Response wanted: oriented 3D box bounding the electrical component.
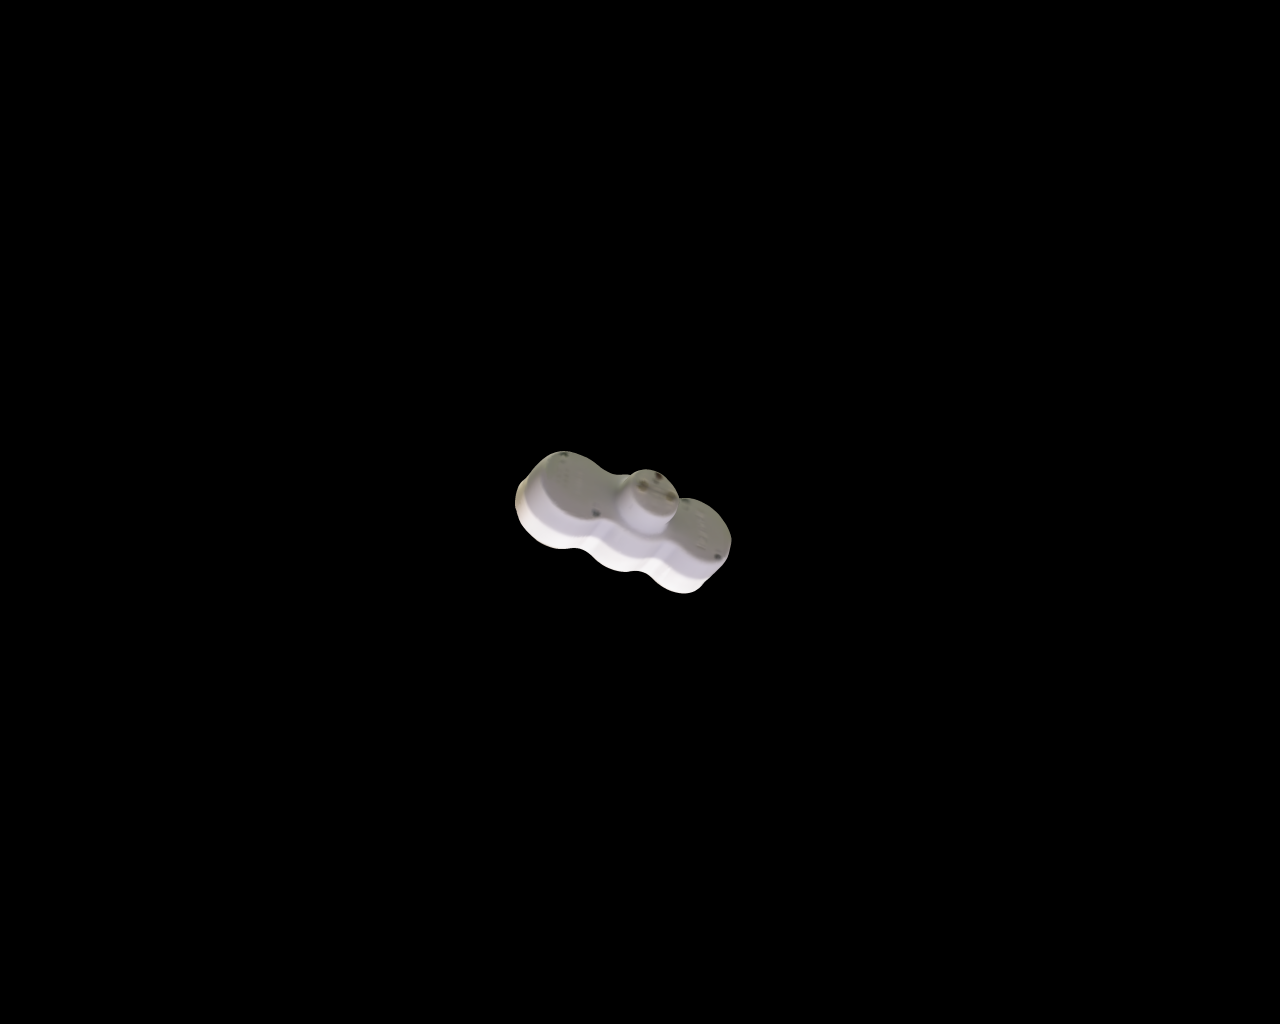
[{"bbox_3d":[0.001,-0.003,0.650,0.138,0.052,0.073,21,-45,-24],"label":"electrical component"}]
